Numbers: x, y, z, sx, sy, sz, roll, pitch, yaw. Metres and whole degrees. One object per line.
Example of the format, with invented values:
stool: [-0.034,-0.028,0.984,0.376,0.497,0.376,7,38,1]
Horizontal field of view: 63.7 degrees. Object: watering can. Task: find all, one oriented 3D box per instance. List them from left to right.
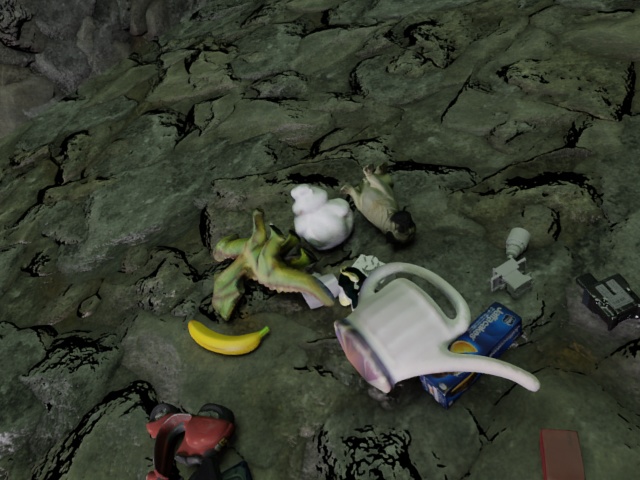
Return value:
watering can: [0.166,0.169,0.862,0.225,0.102,0.353,-34,45,-10]

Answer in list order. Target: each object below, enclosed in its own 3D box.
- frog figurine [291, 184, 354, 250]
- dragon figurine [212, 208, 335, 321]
frog figurine: [0.004,-0.059,1.177,0.137,0.156,0.126,-18,46,4]
dragon figurine: [-0.138,0.083,1.143,0.242,0.120,0.418,-46,41,7]
